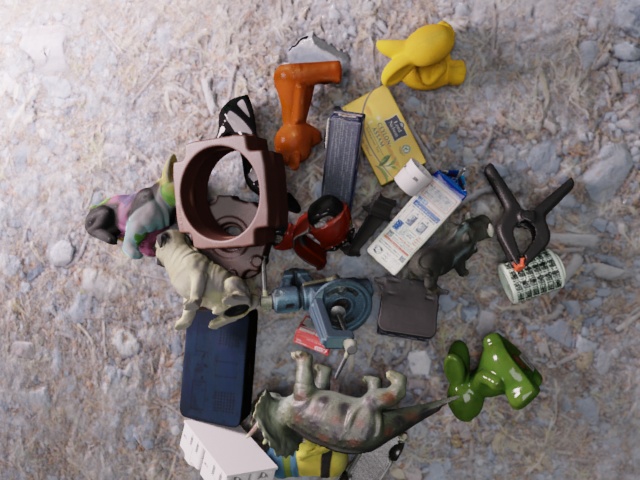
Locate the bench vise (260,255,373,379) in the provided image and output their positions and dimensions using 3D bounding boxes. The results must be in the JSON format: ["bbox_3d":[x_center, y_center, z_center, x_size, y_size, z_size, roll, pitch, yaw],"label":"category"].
[{"bbox_3d":[0.005,0.128,0.979,0.224,0.241,0.128,6,115,-16],"label":"bench vise"}]

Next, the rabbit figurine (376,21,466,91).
[{"bbox_3d":[0.186,-0.341,0.971,0.162,0.173,0.121,-7,94,3],"label":"rabbit figurine"}]

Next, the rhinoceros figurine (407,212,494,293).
[{"bbox_3d":[0.242,0.016,0.995,0.190,0.111,0.073,-29,44,-23],"label":"rhinoceros figurine"}]

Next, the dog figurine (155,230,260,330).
[{"bbox_3d":[-0.216,0.060,1.023,0.121,0.172,0.191,-46,51,36],"label":"dog figurine"}]

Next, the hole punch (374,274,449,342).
[{"bbox_3d":[0.168,0.135,1.034,0.142,0.092,0.116,8,69,9],"label":"hole punch"}]

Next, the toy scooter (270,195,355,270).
[{"bbox_3d":[-0.002,-0.003,1.022,0.184,0.075,0.135,-24,121,31],"label":"toy scooter"}]

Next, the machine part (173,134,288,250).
[{"bbox_3d":[-0.163,-0.085,0.989,0.201,0.087,0.201,-4,94,25],"label":"machine part"}]

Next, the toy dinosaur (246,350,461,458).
[{"bbox_3d":[0.040,0.324,0.990,0.405,0.131,0.192,7,66,18],"label":"toy dinosaur"}]

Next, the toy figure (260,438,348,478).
[{"bbox_3d":[-0.035,0.427,1.060,0.180,0.082,0.089,-11,109,1],"label":"toy figure"}]

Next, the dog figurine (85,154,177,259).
[{"bbox_3d":[-0.348,-0.080,1.083,0.192,0.108,0.219,28,90,9],"label":"dog figurine"}]

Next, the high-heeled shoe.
[{"bbox_3d":[-0.107,-0.171,1.066,0.249,0.086,0.145,37,83,0],"label":"high-heeled shoe"}]

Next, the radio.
[{"bbox_3d":[-0.203,0.248,1.084,0.131,0.073,0.229,5,90,8],"label":"radio"}]

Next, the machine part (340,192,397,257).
[{"bbox_3d":[0.093,-0.027,1.036,0.039,0.084,0.139,43,105,29],"label":"machine part"}]

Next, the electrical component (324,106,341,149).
[{"bbox_3d":[0.027,-0.210,1.048,0.021,0.093,0.063,15,55,11],"label":"electrical component"}]

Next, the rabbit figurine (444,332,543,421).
[{"bbox_3d":[0.298,0.264,0.998,0.159,0.121,0.170,48,111,8],"label":"rabbit figurine"}]

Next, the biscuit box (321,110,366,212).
[{"bbox_3d":[0.040,-0.137,1.006,0.063,0.059,0.202,11,121,7],"label":"biscuit box"}]

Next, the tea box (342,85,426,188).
[{"bbox_3d":[0.123,-0.197,1.033,0.098,0.068,0.169,-28,86,8],"label":"tea box"}]

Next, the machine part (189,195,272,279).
[{"bbox_3d":[-0.177,-0.006,1.083,0.179,0.056,0.179,0,90,8],"label":"machine part"}]

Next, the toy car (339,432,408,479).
[{"bbox_3d":[0.098,0.442,1.055,0.074,0.056,0.201,31,93,12],"label":"toy car"}]

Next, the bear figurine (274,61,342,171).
[{"bbox_3d":[-0.027,-0.238,1.031,0.132,0.120,0.195,-10,104,-14],"label":"bear figurine"}]
